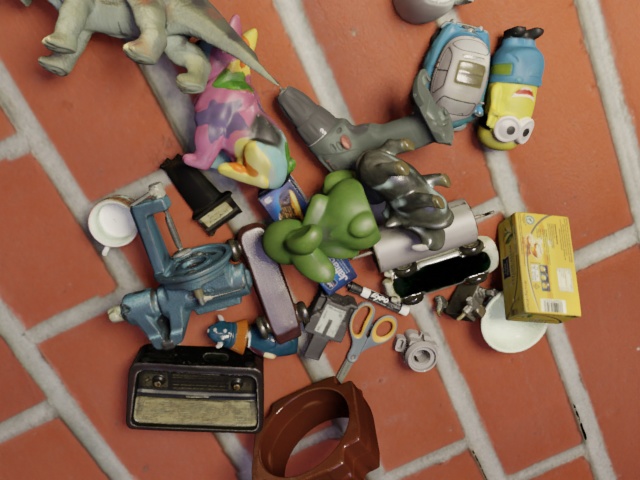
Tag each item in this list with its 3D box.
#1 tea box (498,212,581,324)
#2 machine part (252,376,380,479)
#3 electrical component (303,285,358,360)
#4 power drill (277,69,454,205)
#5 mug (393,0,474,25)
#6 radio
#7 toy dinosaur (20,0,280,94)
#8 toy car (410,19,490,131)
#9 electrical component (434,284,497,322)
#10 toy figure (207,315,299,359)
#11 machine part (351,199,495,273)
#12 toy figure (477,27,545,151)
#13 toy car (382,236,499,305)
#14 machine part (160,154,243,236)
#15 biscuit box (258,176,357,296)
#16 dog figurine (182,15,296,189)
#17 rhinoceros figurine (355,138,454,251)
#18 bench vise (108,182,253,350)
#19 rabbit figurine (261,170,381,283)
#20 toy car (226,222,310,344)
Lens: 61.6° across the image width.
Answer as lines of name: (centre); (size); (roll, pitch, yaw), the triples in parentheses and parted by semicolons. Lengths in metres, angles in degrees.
tea box: (0.354, 0.046, 0.875); (0.098, 0.068, 0.169); (7, 68, -7)
machine part: (-0.007, 0.342, 0.899); (0.201, 0.202, 0.087); (-28, 116, 11)
electrical component: (0.009, 0.145, 0.925); (0.075, 0.048, 0.119); (19, 105, -11)
power drill: (0.073, -0.164, 0.782); (0.207, 0.086, 0.231); (-24, 118, 29)
mug: (0.164, -0.345, 0.754); (0.110, 0.107, 0.080); (11, 108, -7)
radio: (-0.208, 0.254, 0.923); (0.230, 0.073, 0.131); (4, 107, -8)
toy dinosaur: (-0.243, -0.304, 0.690); (0.405, 0.131, 0.192); (8, 83, -7)
toy car: (0.207, -0.239, 0.796); (0.109, 0.103, 0.161); (12, 108, -10)
electrical component: (0.243, 0.107, 0.916); (0.045, 0.102, 0.078); (34, 79, -22)
toy figure: (-0.114, 0.166, 0.911); (0.154, 0.064, 0.057); (7, 123, -9)
machine part: (0.165, -0.007, 0.878); (0.243, 0.079, 0.079); (-19, 109, -1)
toy figure: (0.293, -0.227, 0.821); (0.082, 0.089, 0.180); (6, 98, 5)
toy car: (0.204, 0.051, 0.912); (0.202, 0.056, 0.073); (-18, 115, 1)
machine part: (-0.190, -0.076, 0.841); (0.084, 0.039, 0.138); (-36, 110, 15)
biscuit box: (-0.019, -0.008, 0.867); (0.063, 0.059, 0.202); (-34, 108, 5)
dog figurine: (-0.110, -0.196, 0.767); (0.192, 0.108, 0.219); (17, 102, 13)
rhinoceros figurine: (0.127, -0.056, 0.768); (0.112, 0.073, 0.190); (-24, 124, 35)
bench vise: (-0.226, 0.035, 0.798); (0.224, 0.129, 0.240); (-11, 111, 10)
rabbit figurine: (-0.002, -0.002, 0.772); (0.170, 0.159, 0.121); (-21, 117, 7)
toy car: (-0.083, 0.069, 0.878); (0.089, 0.053, 0.202); (-22, 97, -12)
